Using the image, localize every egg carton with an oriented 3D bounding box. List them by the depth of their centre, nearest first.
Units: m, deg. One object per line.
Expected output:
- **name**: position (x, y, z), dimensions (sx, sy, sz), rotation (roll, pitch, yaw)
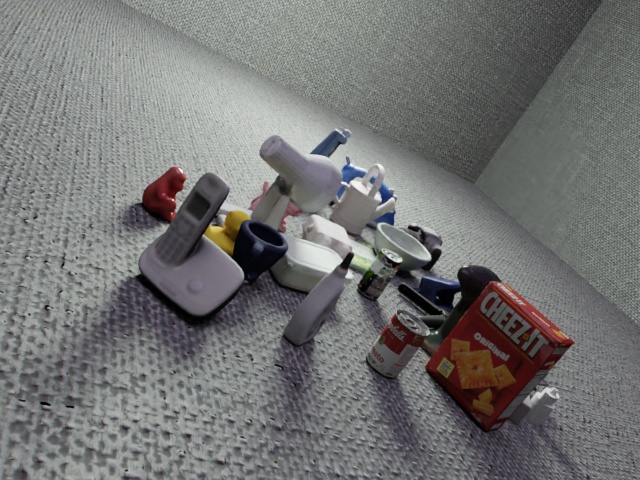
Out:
- **egg carton**: position (0.012, 0.005, 1.279), dimensions (0.107, 0.069, 0.150), rotation (24, 21, -22)

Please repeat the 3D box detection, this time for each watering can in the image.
- **watering can**: position (0.122, -0.116, 1.552), dimensions (0.173, 0.194, 0.100), rotation (15, 25, -40)

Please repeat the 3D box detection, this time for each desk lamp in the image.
- **desk lamp**: position (-0.083, -0.100, 1.170), dimensions (0.204, 0.213, 0.117), rotation (16, 24, -38)

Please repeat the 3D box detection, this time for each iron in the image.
- **iron**: position (0.142, -0.134, 1.706), dimensions (0.258, 0.141, 0.118), rotation (30, 19, -6)

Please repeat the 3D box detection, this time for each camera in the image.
- **camera**: position (0.270, -0.002, 1.643), dimensions (0.137, 0.100, 0.143), rotation (22, 22, -28)

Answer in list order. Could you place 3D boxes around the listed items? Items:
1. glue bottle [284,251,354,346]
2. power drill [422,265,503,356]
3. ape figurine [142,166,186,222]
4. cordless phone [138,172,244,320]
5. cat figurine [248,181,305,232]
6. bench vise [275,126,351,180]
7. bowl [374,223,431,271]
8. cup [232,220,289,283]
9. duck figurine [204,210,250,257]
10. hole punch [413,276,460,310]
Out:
- **glue bottle**: position (0.009, 0.089, 0.912), dimensions (0.037, 0.173, 0.078), rotation (39, 20, 19)
- **power drill**: position (0.288, 0.140, 1.160), dimensions (0.075, 0.208, 0.230), rotation (43, 22, 30)
- **ape figurine**: position (-0.274, -0.090, 1.039), dimensions (0.076, 0.092, 0.078), rotation (31, 19, -3)
- **cordless phone**: position (-0.164, 0.007, 0.827), dimensions (0.147, 0.185, 0.094), rotation (37, 20, 13)
- **cat figurine**: position (-0.080, -0.087, 1.287), dimensions (0.128, 0.117, 0.067), rotation (27, 20, -15)
- **bench vise**: position (-0.005, -0.207, 1.539), dimensions (0.121, 0.219, 0.208), rotation (38, 20, 16)
- **bowl**: position (0.203, 0.031, 1.500), dimensions (0.168, 0.074, 0.167), rotation (28, 20, -11)
- **cup**: position (-0.115, 0.031, 0.982), dimensions (0.092, 0.095, 0.118), rotation (30, 19, -7)
- **duck figurine**: position (-0.164, -0.017, 1.037), dimensions (0.105, 0.086, 0.077), rotation (19, 23, -33)
- **hole punch**: position (0.302, 0.120, 1.410), dimensions (0.109, 0.091, 0.100), rotation (11, 28, -46)
